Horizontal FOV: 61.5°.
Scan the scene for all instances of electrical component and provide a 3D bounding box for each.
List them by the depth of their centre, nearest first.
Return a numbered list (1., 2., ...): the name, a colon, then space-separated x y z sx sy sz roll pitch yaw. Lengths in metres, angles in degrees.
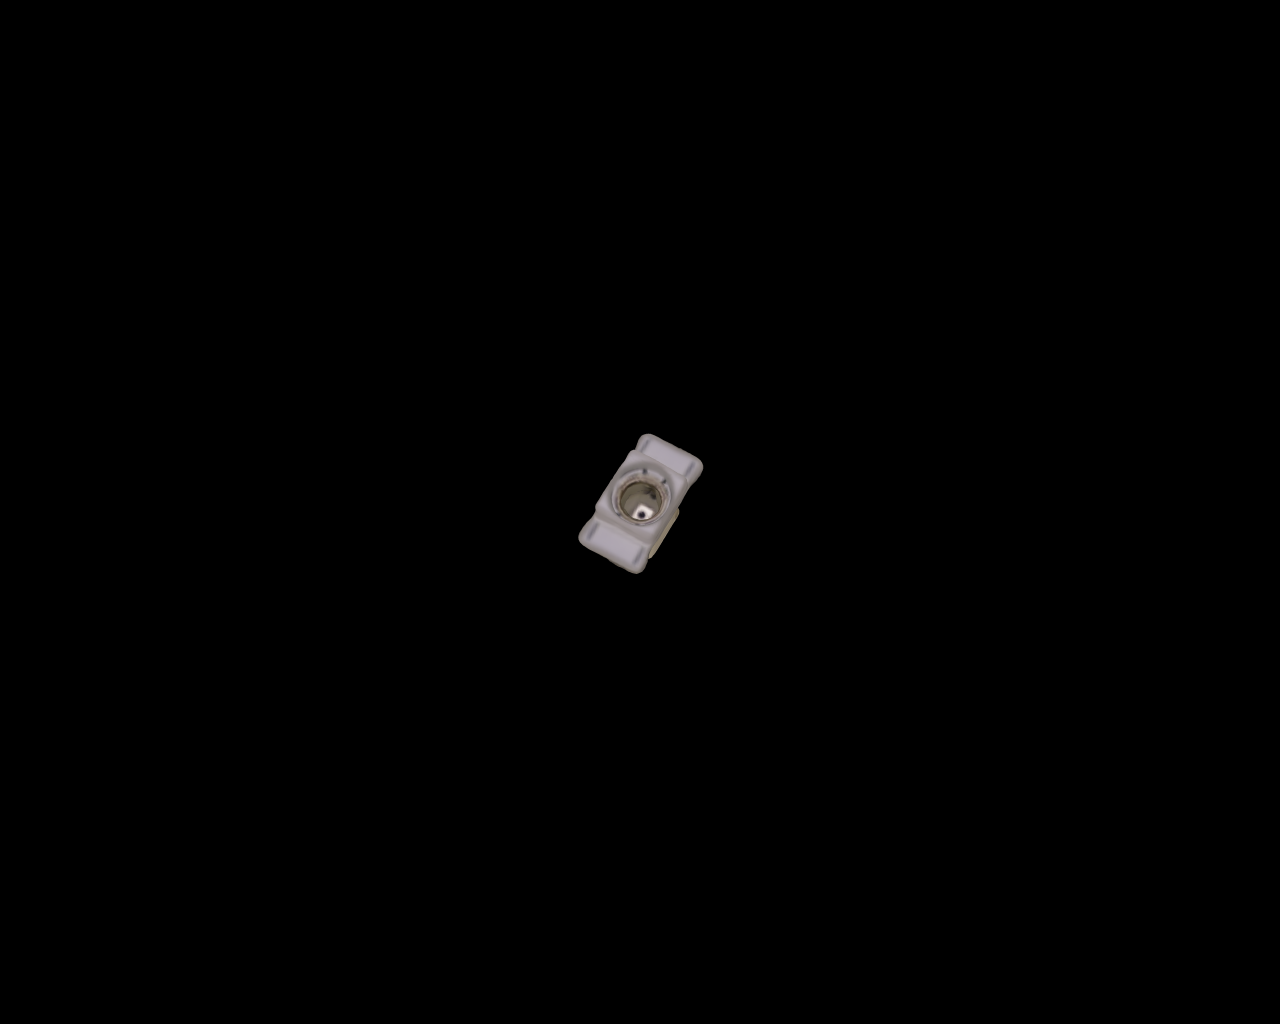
1. electrical component: 0.001 -0.003 0.650 0.042 0.081 0.063 30 -15 9
